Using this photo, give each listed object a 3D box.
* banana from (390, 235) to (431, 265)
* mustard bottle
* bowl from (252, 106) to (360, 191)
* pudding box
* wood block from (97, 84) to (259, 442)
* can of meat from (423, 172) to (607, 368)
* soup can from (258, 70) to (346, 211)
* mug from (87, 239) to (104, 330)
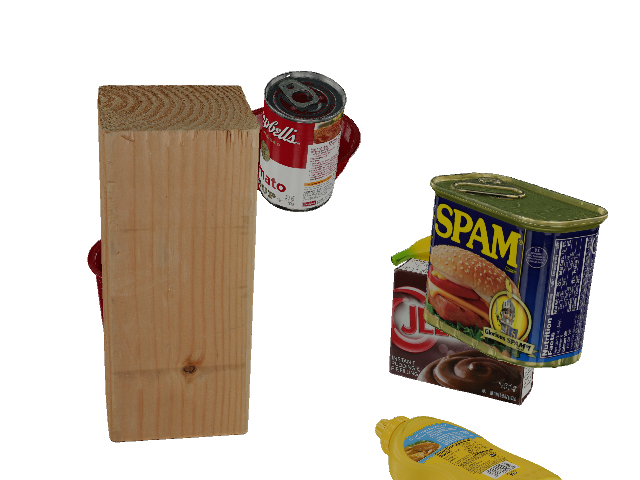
[{"bbox_3d":[0.176,0.025,1.109,0.198,0.037,0.069,10,48,26],"label":"banana"},{"bbox_3d":[0.120,0.208,0.983,0.096,0.058,0.192,-16,25,-36],"label":"mustard bottle"},{"bbox_3d":[-0.034,-0.096,1.234,0.162,0.055,0.162,-2,37,1],"label":"bowl"},{"bbox_3d":[0.111,0.068,0.827,0.114,0.090,0.039,10,22,24],"label":"pudding box"},{"bbox_3d":[-0.091,0.014,0.669,0.090,0.206,0.090,-1,25,-12],"label":"wood block"},{"bbox_3d":[0.103,0.015,0.589,0.057,0.084,0.102,-7,20,-32],"label":"can of meat"},{"bbox_3d":[-0.017,-0.083,0.907,0.068,0.102,0.068,4,44,-4],"label":"soup can"},{"bbox_3d":[-0.151,0.051,0.947,0.093,0.081,0.117,-19,37,-27],"label":"mug"}]
